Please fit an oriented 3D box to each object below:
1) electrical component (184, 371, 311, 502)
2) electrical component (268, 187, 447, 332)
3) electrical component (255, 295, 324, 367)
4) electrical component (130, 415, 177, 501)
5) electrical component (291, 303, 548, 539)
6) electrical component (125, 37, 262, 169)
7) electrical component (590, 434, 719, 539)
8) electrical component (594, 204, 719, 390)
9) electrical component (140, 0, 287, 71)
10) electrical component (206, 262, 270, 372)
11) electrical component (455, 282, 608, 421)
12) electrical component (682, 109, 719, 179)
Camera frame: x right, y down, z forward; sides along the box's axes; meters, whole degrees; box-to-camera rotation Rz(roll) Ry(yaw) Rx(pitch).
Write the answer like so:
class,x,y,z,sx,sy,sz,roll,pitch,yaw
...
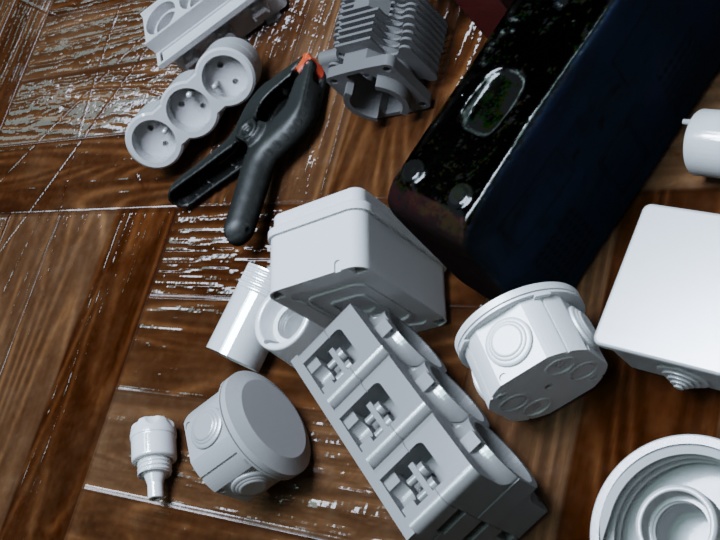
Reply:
class,x,y,z,sx,sy,sz,roll,pitch,yaw
electrical component,-0.076,0.113,0.729,0.051,0.080,0.080,-37,48,23
electrical component,0.000,0.000,0.709,0.078,0.113,0.057,-18,59,30
electrical component,-0.041,0.041,0.763,0.055,0.047,0.055,-18,56,29
electrical component,-0.154,0.142,0.804,0.035,0.035,0.061,-25,55,25
electrical component,0.036,0.095,0.644,0.061,0.089,0.150,-46,47,8
electrical component,-0.143,-0.151,0.948,0.138,0.052,0.073,-37,17,19
electrical component,0.168,0.135,0.539,0.108,0.060,0.108,-18,56,29
electrical component,0.191,0.018,0.595,0.100,0.048,0.099,14,75,42
electrical component,-0.131,-0.235,0.976,0.121,0.063,0.078,-31,50,21
electrical component,-0.077,0.030,0.800,0.043,0.043,0.081,17,77,42
electrical component,0.100,0.048,0.629,0.080,0.080,0.051,-34,54,18
electrical component,0.225,-0.071,0.623,0.078,0.040,0.040,13,75,41
